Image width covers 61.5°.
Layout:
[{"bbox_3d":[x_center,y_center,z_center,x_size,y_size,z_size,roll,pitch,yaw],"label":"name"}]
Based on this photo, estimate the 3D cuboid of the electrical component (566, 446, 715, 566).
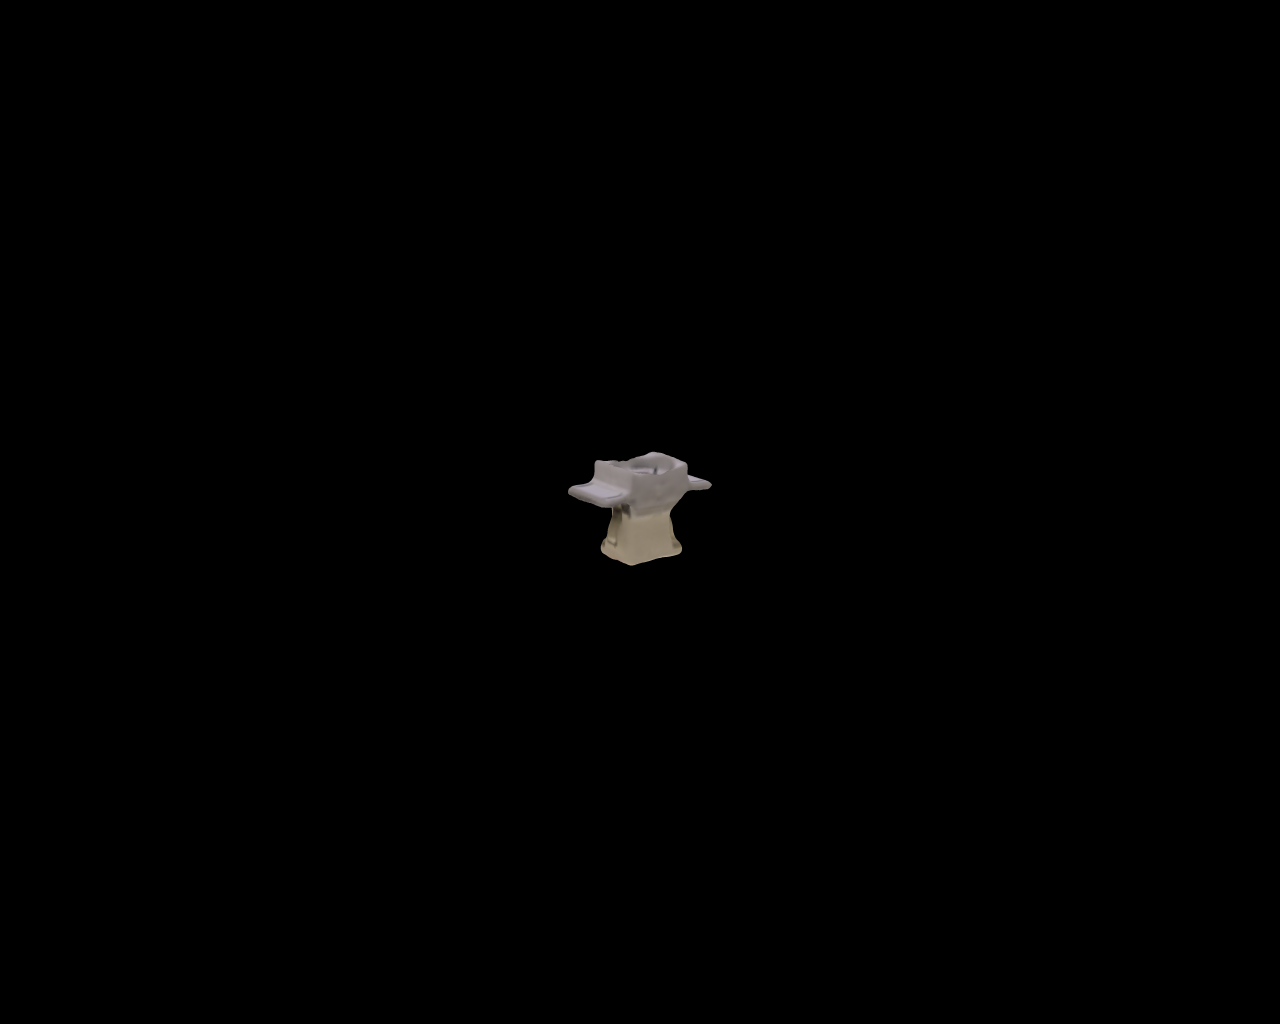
[{"bbox_3d":[0.001,-0.003,0.650,0.081,0.063,0.042,-10,18,-33],"label":"electrical component"}]
